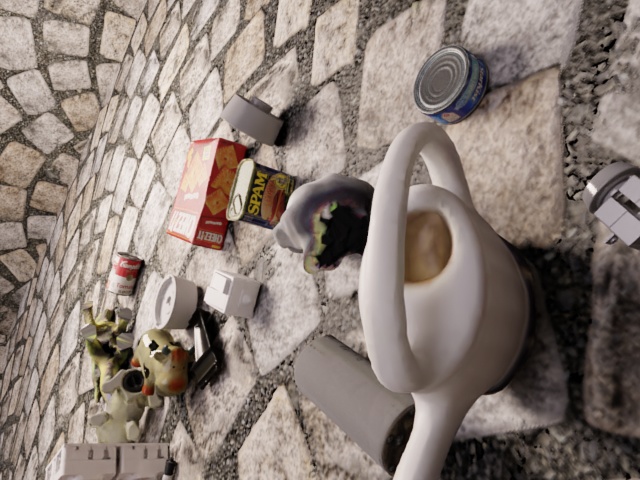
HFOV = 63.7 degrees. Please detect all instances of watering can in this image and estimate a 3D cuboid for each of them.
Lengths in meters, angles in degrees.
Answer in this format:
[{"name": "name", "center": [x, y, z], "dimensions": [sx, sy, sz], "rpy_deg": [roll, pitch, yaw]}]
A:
[{"name": "watering can", "center": [0.094, 0.084, 0.400], "dimensions": [0.103, 0.222, 0.352], "rpy_deg": [-6, 70, 35]}]

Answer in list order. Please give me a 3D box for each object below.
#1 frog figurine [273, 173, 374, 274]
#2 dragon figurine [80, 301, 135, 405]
[{"name": "frog figurine", "center": [0.002, -0.034, 0.670], "dimensions": [0.138, 0.121, 0.161], "rpy_deg": [-37, 28, -5]}, {"name": "dragon figurine", "center": [-0.543, 0.312, 1.306], "dimensions": [0.419, 0.122, 0.237], "rpy_deg": [-114, 34, -46]}]
